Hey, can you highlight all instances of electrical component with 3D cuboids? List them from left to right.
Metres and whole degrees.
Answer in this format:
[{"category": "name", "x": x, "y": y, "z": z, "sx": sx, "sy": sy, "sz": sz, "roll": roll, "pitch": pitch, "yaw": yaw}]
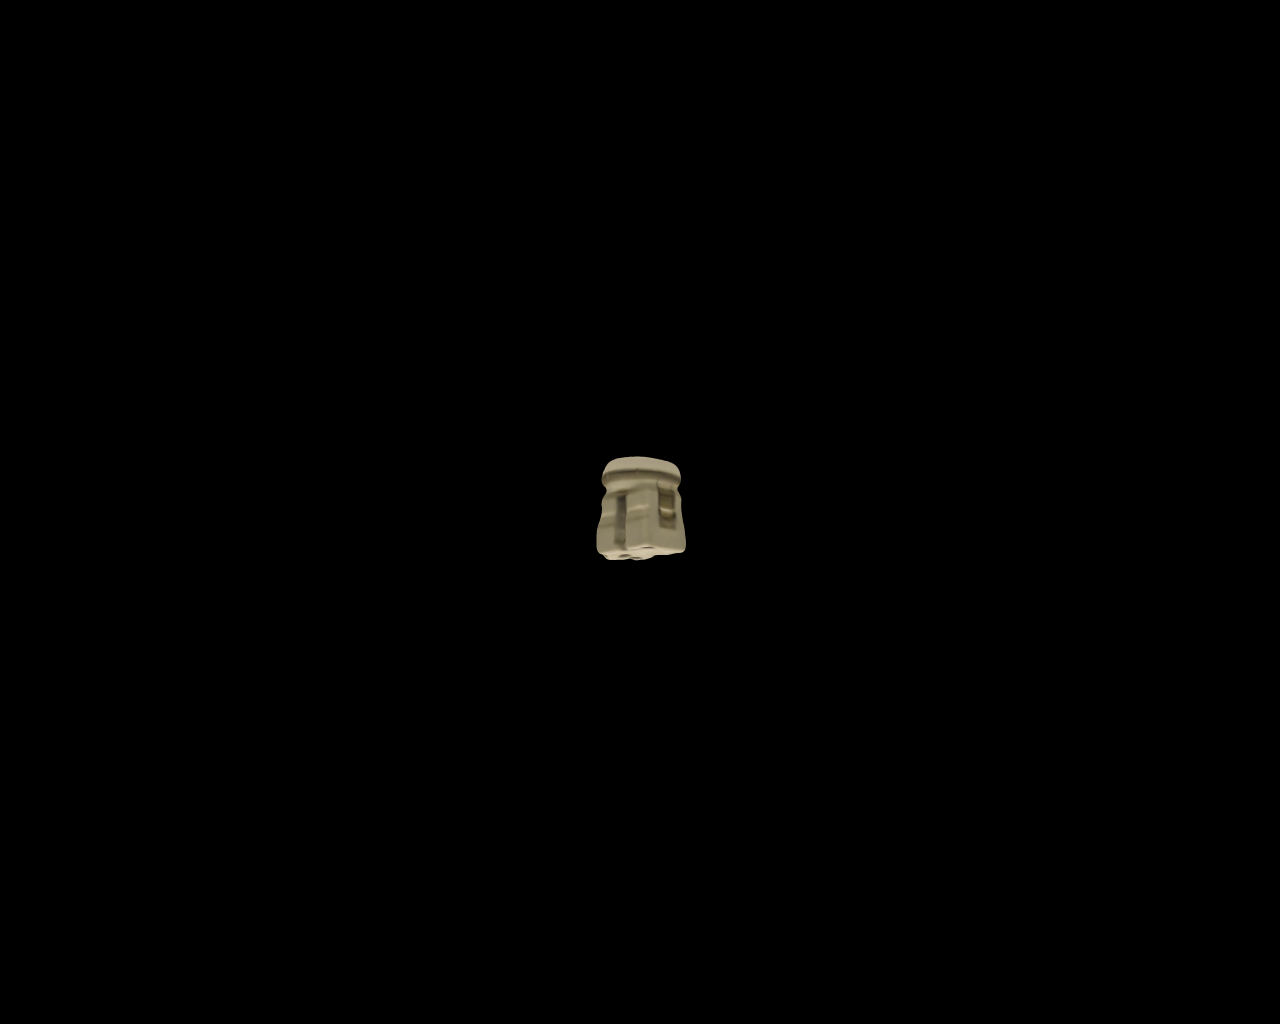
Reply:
[{"category": "electrical component", "x": 0.001, "y": -0.003, "z": 0.650, "sx": 0.066, "sy": 0.055, "sz": 0.048, "roll": -11, "pitch": -16, "yaw": 42}]
